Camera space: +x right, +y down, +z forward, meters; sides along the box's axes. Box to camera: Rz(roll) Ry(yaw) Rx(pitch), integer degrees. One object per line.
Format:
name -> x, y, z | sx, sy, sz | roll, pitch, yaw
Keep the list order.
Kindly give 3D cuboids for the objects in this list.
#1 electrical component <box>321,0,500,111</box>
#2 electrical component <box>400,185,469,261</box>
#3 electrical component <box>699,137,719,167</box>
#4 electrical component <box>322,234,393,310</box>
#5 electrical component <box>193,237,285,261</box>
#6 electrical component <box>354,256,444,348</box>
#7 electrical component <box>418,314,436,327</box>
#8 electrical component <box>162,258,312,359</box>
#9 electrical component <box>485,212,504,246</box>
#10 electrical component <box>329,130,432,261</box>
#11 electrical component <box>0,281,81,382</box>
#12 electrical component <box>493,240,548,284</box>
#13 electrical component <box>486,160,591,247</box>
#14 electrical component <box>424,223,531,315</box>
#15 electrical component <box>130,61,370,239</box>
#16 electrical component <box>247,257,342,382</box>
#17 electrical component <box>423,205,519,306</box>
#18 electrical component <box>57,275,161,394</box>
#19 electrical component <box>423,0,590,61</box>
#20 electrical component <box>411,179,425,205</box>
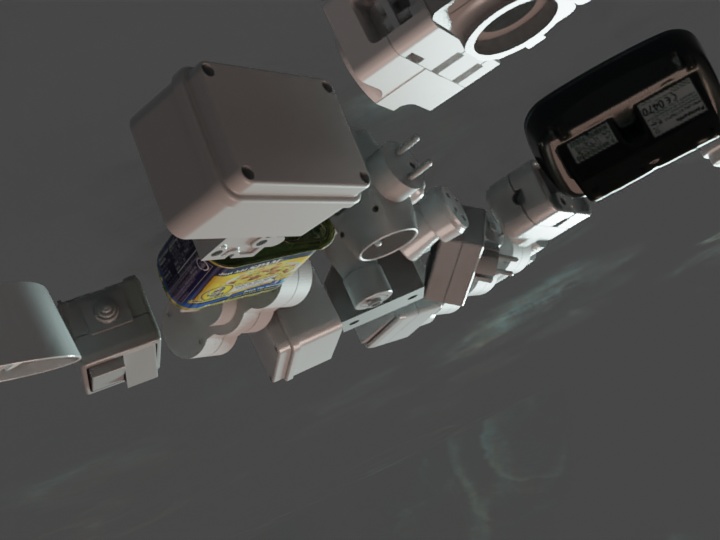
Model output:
electrical component -> 0.025, -0.121, 0.564 | 0.056, 0.050, 0.089 | -32, 163, 24
electrical component -> 0.056, -0.039, 0.895 | 0.055, 0.045, 0.045 | -31, 164, 19
electrical component -> 0.367, -0.146, 0.990 | 0.113, 0.057, 0.078 | -35, 162, 32
electrical component -> 0.000, 0.000, 0.900 | 0.044, 0.065, 0.044 | -23, 165, -7
electrical component -> -0.082, -0.040, 0.662 | 0.066, 0.055, 0.048 | -6, 156, -49
electrical component -> 0.026, 0.034, 1.058 | 0.061, 0.061, 0.096 | -15, 162, -32
electrical component -> 0.031, 0.052, 1.160 | 0.077, 0.044, 0.079 | -13, 161, -36
electrical component -> -0.109, 0.025, 0.842 | 0.138, 0.052, 0.074 | -34, 162, 31
electrical component -> 0.099, -0.024, 1.017 | 0.078, 0.040, 0.040 | -34, 162, 31
electrical component -> 0.015, -0.058, 0.708 | 0.079, 0.077, 0.043 | -36, 161, 34
electrical component -> -0.240, 0.050, 0.705 | 0.099, 0.064, 0.099 | -23, 164, -7
electrical component -> 0.160, -0.024, 1.107 | 0.081, 0.043, 0.043 | -34, 162, 30
electrical component -> 0.158, -0.059, 0.966 | 0.059, 0.053, 0.095 | -33, 162, 29
electrical component -> 0.098, 0.001, 1.076 | 0.138, 0.052, 0.074 | -34, 162, 33
electrical component -> -0.056, -0.063, 0.582 | 0.057, 0.078, 0.113 | -32, 163, 35
electrical component -> -0.062, 0.043, 0.927 | 0.057, 0.078, 0.113 | -24, 165, -15
electrical component -> 0.102, -0.010, 0.957 | 0.076, 0.047, 0.083 | 11, 138, -2
electrical component -> -0.184, 0.051, 0.798 | 0.062, 0.061, 0.096 | -20, 164, -18
electrical component -> 0.102, -0.167, 0.506 | 0.150, 0.061, 0.089 | -31, 163, 23
electrical component -> 0.017, -0.055, 0.801 | 0.061, 0.035, 0.035 | -30, 164, 28
